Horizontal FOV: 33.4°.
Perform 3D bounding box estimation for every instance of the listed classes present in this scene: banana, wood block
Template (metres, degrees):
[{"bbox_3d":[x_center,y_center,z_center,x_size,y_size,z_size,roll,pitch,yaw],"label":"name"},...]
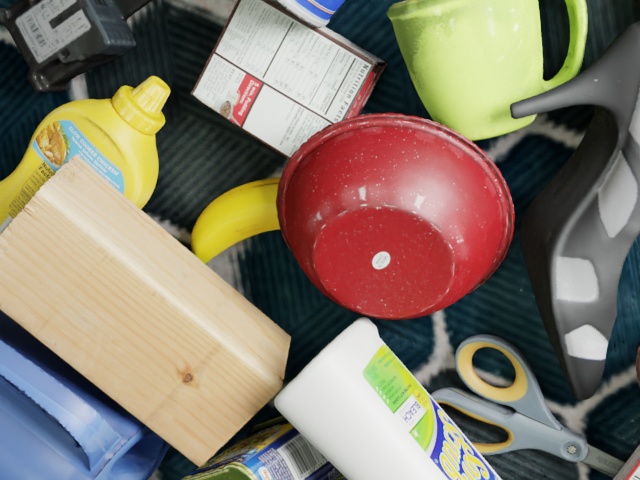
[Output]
[{"bbox_3d":[-0.014,-0.014,0.765,0.198,0.037,0.069,-8,118,20],"label":"banana"},{"bbox_3d":[-0.129,0.049,0.747,0.206,0.090,0.091,42,106,-11],"label":"wood block"}]

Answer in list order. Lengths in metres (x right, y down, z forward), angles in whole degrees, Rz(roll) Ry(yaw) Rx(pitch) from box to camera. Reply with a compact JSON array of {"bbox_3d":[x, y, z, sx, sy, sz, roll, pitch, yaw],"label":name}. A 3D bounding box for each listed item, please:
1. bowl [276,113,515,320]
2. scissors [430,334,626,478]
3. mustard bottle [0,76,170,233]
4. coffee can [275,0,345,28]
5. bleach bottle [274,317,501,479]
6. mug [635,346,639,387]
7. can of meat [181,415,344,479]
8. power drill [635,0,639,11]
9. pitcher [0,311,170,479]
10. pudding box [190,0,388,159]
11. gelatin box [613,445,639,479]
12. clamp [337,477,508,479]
[{"bbox_3d":[0.045,-0.001,0.700,0.162,0.055,0.162,6,127,8],"label":"bowl"},{"bbox_3d":[0.169,0.123,0.734,0.202,0.016,0.096,9,104,16],"label":"scissors"},{"bbox_3d":[-0.178,-0.047,0.796,0.096,0.058,0.192,45,108,4],"label":"mustard bottle"},{"bbox_3d":[0.010,-0.224,0.691,0.103,0.102,0.140,45,107,7],"label":"coffee can"},{"bbox_3d":[0.085,0.167,0.697,0.251,0.102,0.068,45,111,6],"label":"bleach bottle"},{"bbox_3d":[0.248,0.079,0.670,0.093,0.081,0.117,8,100,16],"label":"mug"},{"bbox_3d":[-0.040,0.166,0.750,0.102,0.083,0.057,-29,89,48],"label":"can of meat"},{"bbox_3d":[0.305,-0.180,0.632,0.184,0.057,0.188,29,106,14],"label":"power drill"},{"bbox_3d":[-0.237,0.113,0.796,0.243,0.144,0.149,34,109,13],"label":"pitcher"},{"bbox_3d":[-0.023,-0.112,0.751,0.113,0.039,0.090,32,105,9],"label":"pudding box"},{"bbox_3d":[0.226,0.183,0.708,0.073,0.030,0.089,29,119,7],"label":"gelatin box"},{"bbox_3d":[0.078,0.181,0.760,0.171,0.039,0.120,39,104,9],"label":"clamp"}]
